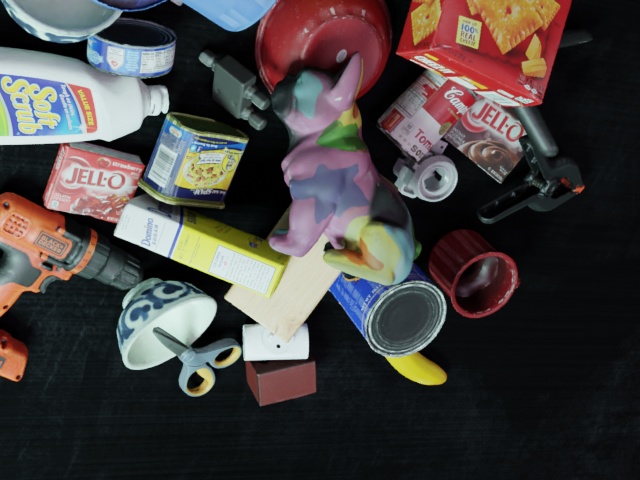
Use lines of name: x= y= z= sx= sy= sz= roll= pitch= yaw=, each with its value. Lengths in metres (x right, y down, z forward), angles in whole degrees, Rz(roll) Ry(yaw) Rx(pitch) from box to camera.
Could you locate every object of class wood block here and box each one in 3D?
wood block: x=-0.008 y=0.002 z=1.211 sx=0.091 sy=0.090 sz=0.206 roll=36 pitch=101 yaw=-1

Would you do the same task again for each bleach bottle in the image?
bleach bottle: x=-0.272 y=-0.145 z=1.048 sx=0.250 sy=0.068 sz=0.103 roll=-4 pitch=119 yaw=-24

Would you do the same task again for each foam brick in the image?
foam brick: x=-0.048 y=0.164 z=1.326 sx=0.078 sy=0.053 sz=0.051 roll=-12 pitch=121 yaw=-18

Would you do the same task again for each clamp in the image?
clamp: x=0.217 y=-0.214 z=1.216 sx=0.209 sy=0.036 sz=0.164 roll=32 pitch=72 yaw=-18
clamp: x=0.264 y=-0.064 z=1.315 sx=0.171 sy=0.039 sz=0.120 roll=13 pitch=122 yaw=-48

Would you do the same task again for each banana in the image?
banana: x=0.112 y=0.132 z=1.387 sx=0.069 sy=0.037 sz=0.197 roll=-28 pitch=125 yaw=-5

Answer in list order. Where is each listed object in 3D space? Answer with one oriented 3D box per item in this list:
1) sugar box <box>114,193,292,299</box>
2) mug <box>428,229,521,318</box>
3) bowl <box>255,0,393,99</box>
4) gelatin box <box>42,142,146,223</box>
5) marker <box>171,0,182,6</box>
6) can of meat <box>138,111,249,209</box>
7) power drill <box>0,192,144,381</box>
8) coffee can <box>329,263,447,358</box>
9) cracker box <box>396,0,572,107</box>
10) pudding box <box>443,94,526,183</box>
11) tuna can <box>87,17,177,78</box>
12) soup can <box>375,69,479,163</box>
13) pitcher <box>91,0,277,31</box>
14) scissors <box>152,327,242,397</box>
sugar box: x=-0.120 y=0.003 z=1.130 sx=0.176 sy=0.093 sz=0.048 roll=24 pitch=100 yaw=1
mug: x=0.198 y=0.039 z=1.344 sx=0.117 sy=0.082 sz=0.093 roll=6 pitch=115 yaw=-26
bowl: x=0.014 y=-0.203 z=1.143 sx=0.162 sy=0.055 sz=0.162 roll=-10 pitch=121 yaw=-18
gelatin box: x=-0.239 y=-0.062 z=1.128 sx=0.089 sy=0.030 sz=0.073 roll=13 pitch=112 yaw=-29
marker: x=-0.113 y=-0.288 z=1.061 sx=0.020 sy=0.020 sz=0.121 roll=29 pitch=103 yaw=-33
can of meat: x=-0.132 y=-0.084 z=1.133 sx=0.101 sy=0.058 sz=0.084 roll=4 pitch=116 yaw=-51
power drill: x=-0.307 y=0.058 z=1.152 sx=0.184 sy=0.057 sz=0.188 roll=31 pitch=100 yaw=-30
coffee can: x=0.073 y=0.059 z=1.264 sx=0.102 sy=0.140 sz=0.103 roll=-11 pitch=121 yaw=-18
cracker box: x=0.188 y=-0.268 z=1.127 sx=0.164 sy=0.072 sz=0.213 roll=20 pitch=85 yaw=-31
pudding box: x=0.203 y=-0.135 z=1.273 sx=0.113 sy=0.039 sz=0.090 roll=33 pitch=100 yaw=-35
tuna can: x=-0.185 y=-0.189 z=1.046 sx=0.086 sy=0.086 sz=0.034 roll=-2 pitch=120 yaw=-23
soup can: x=0.121 y=-0.146 z=1.214 sx=0.102 sy=0.068 sz=0.068 roll=-46 pitch=125 yaw=7
pitcher: x=-0.147 y=-0.287 z=0.967 sx=0.242 sy=0.145 sz=0.149 roll=32 pitch=133 yaw=-30
scissors: x=-0.138 y=0.124 z=1.239 sx=0.096 sy=0.016 sz=0.202 roll=-35 pitch=153 yaw=-18
